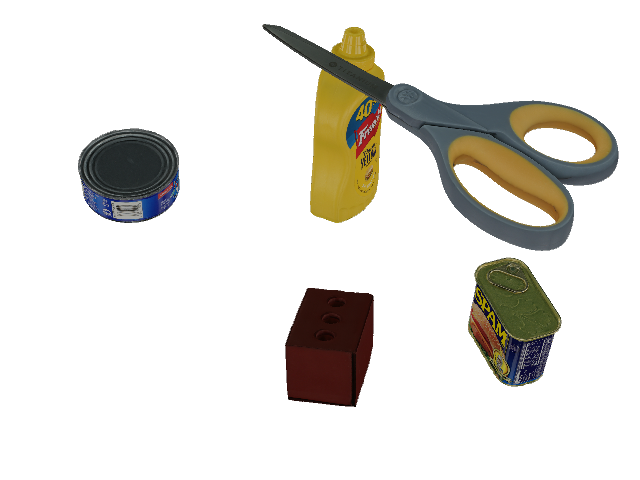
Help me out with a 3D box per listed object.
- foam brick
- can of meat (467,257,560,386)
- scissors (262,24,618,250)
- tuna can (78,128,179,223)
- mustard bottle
[{"bbox_3d":[0.008,0.078,0.789,0.053,0.051,0.078,4,31,10],"label":"foam brick"},{"bbox_3d":[0.189,0.083,1.063,0.057,0.102,0.084,-14,-41,-14],"label":"can of meat"},{"bbox_3d":[0.063,-0.070,0.528,0.096,0.016,0.202,-25,53,-21],"label":"scissors"},{"bbox_3d":[-0.165,-0.056,0.924,0.086,0.086,0.034,0,-41,-4],"label":"tuna can"},{"bbox_3d":[0.028,-0.118,1.039,0.058,0.192,0.096,21,42,22],"label":"mustard bottle"}]
